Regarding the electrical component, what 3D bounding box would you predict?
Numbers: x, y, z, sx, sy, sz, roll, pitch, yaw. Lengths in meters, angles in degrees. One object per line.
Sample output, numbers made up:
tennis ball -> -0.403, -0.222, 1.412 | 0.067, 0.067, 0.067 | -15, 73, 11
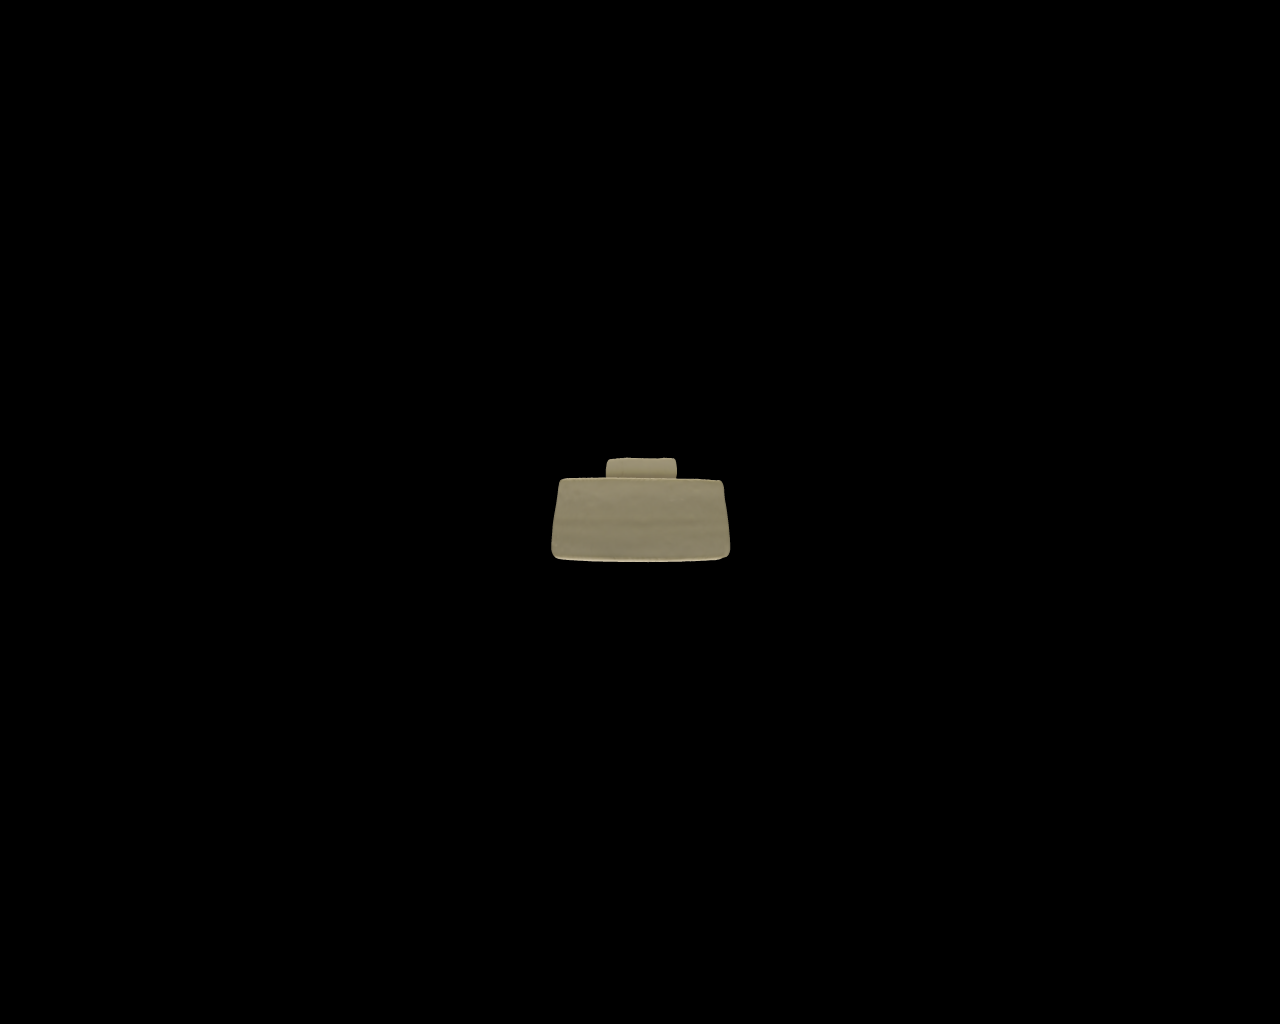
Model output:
electrical component -> 0.001, -0.003, 0.650 | 0.108, 0.060, 0.108 | 0, 0, 0
